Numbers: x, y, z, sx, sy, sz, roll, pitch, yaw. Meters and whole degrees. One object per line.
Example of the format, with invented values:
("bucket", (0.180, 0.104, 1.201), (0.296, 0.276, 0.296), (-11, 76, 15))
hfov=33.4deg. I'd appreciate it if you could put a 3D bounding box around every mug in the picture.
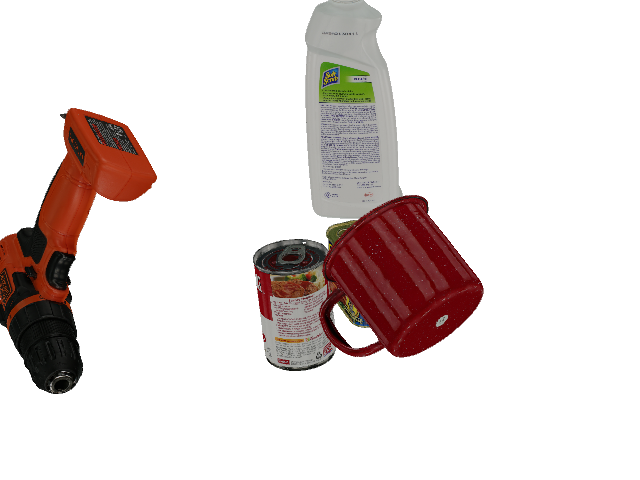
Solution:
("mug", (0.052, 0.036, 0.759), (0.117, 0.081, 0.093), (-39, -24, 5))

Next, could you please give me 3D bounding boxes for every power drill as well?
("power drill", (-0.200, 0.004, 0.848), (0.057, 0.188, 0.185), (16, 25, -39))

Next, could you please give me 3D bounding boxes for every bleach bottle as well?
("bleach bottle", (0.036, -0.146, 1.096), (0.102, 0.251, 0.068), (-1, 31, 0))

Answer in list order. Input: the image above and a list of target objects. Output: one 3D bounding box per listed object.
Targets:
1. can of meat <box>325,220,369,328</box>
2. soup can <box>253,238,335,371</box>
("can of meat", (0.046, 0.039, 1.228), (0.057, 0.084, 0.102), (-14, 38, -18))
("soup can", (-0.022, 0.058, 0.970), (0.068, 0.102, 0.068), (-5, 25, 2))
